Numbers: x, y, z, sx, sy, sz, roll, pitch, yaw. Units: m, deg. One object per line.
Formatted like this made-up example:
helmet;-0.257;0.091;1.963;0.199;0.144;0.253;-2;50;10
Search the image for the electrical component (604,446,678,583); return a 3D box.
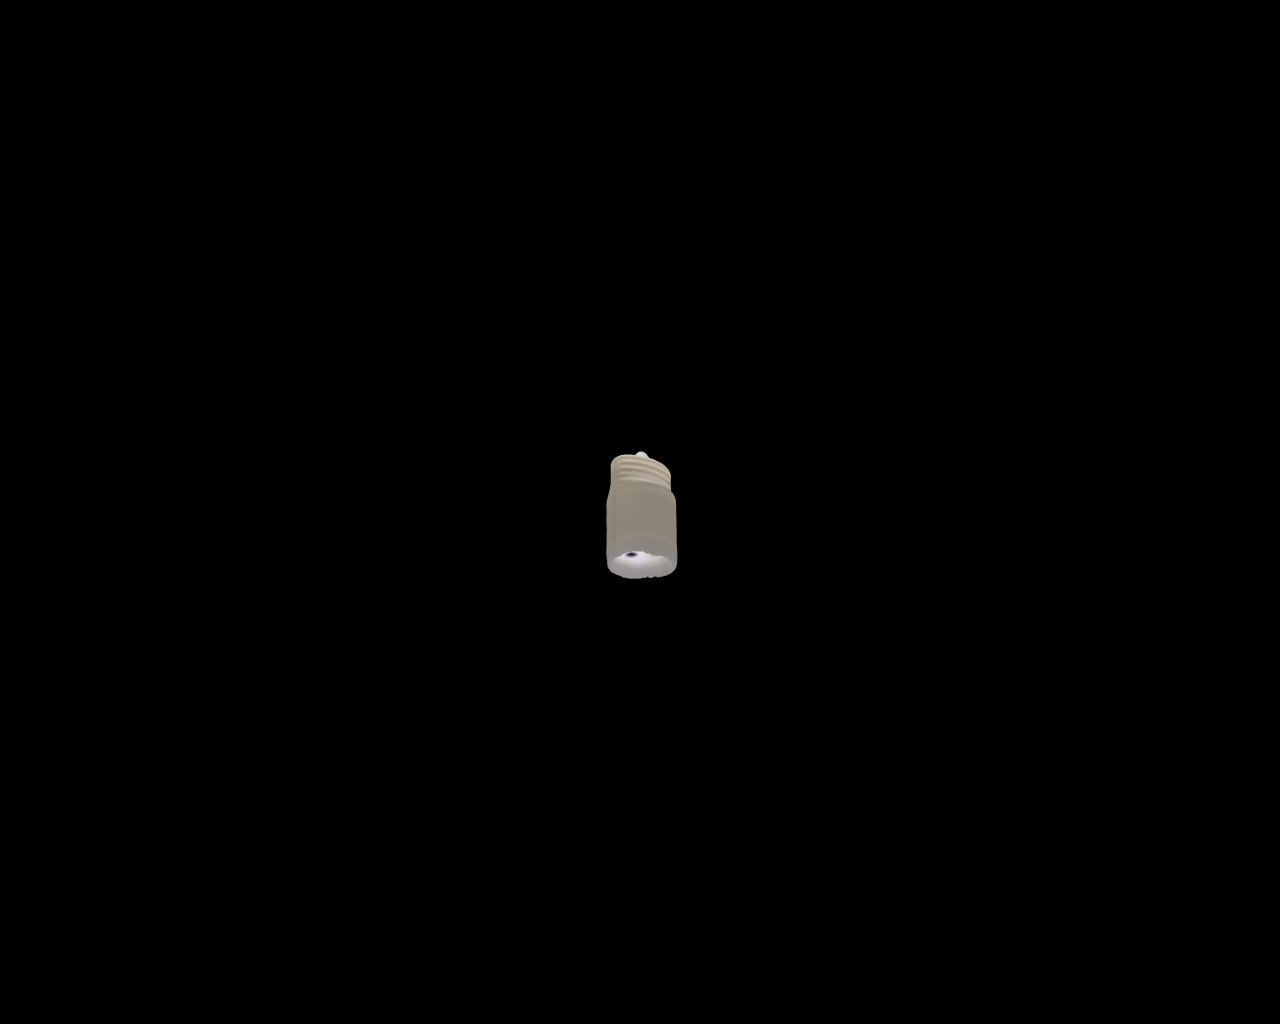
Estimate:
electrical component;0.001;-0.003;0.650;0.043;0.081;0.043;0;-26;0
